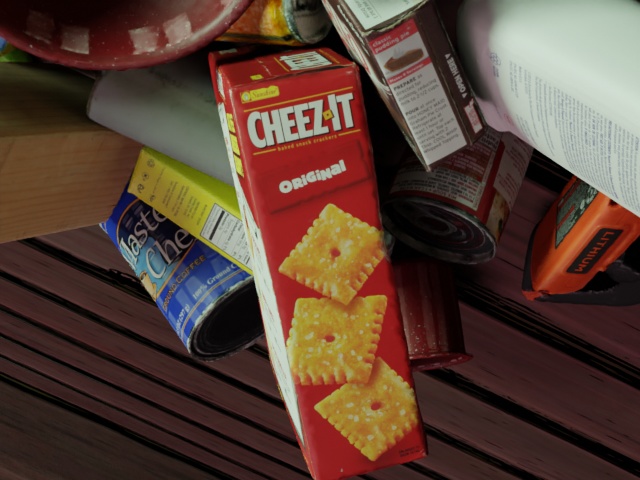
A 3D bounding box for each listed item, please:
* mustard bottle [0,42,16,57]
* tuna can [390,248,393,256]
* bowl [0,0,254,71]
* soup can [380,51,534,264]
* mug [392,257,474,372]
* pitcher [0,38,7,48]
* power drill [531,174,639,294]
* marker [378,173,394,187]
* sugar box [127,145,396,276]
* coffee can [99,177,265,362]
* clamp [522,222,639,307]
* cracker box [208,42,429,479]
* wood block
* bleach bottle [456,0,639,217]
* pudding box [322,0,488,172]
[{"bbox_3d":[-0.245,-0.153,0.700,0.192,0.058,0.096,-18,144,34],"label":"mustard bottle"},{"bbox_3d":[0.011,0.000,0.821,0.086,0.033,0.086,12,121,20],"label":"tuna can"},{"bbox_3d":[-0.102,-0.162,0.512,0.162,0.055,0.162,-7,136,-7],"label":"bowl"},{"bbox_3d":[0.081,-0.047,0.595,0.068,0.102,0.068,20,159,8],"label":"soup can"},{"bbox_3d":[0.061,0.063,0.866,0.117,0.081,0.093,-6,166,-3],"label":"mug"},{"bbox_3d":[-0.244,-0.207,0.527,0.149,0.145,0.242,-8,147,12],"label":"pitcher"},{"bbox_3d":[0.219,0.019,0.599,0.187,0.057,0.185,17,137,-6],"label":"power drill"},{"bbox_3d":[0.079,-0.043,0.726,0.020,0.020,0.121,35,157,-28],"label":"marker"},{"bbox_3d":[-0.039,-0.019,0.755,0.176,0.093,0.048,31,124,8],"label":"sugar box"},{"bbox_3d":[-0.093,0.008,0.819,0.140,0.102,0.103,51,171,25],"label":"coffee can"},{"bbox_3d":[0.194,0.000,0.686,0.164,0.036,0.210,34,153,-23],"label":"clamp"},{"bbox_3d":[-0.004,0.001,0.599,0.072,0.214,0.164,-13,-163,-6],"label":"cracker box"},{"bbox_3d":[-0.213,-0.058,0.701,0.090,0.091,0.205,36,-160,15],"label":"wood block"},{"bbox_3d":[0.165,-0.029,0.447,0.251,0.068,0.102,45,174,35],"label":"bleach bottle"},{"bbox_3d":[0.031,-0.100,0.511,0.090,0.039,0.113,56,-177,-44],"label":"pudding box"}]
